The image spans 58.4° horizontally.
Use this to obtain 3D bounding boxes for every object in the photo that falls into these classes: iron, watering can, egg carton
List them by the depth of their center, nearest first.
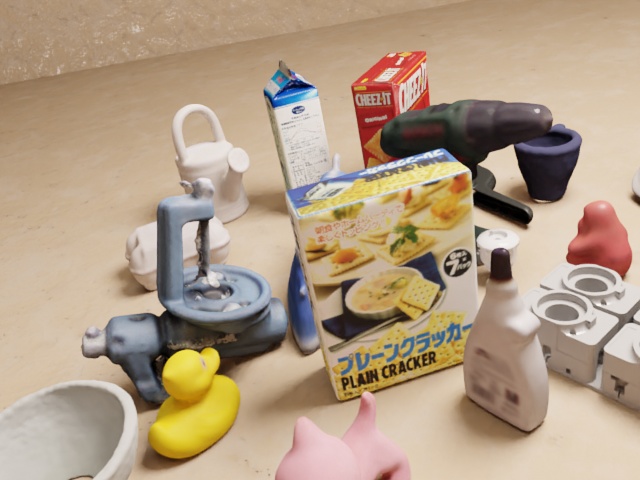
[{"bbox_3d":[0.007,0.003,0.711,0.118,0.142,0.258,-2,31,17],"label":"iron"},{"bbox_3d":[-0.210,0.011,0.846,0.150,0.069,0.107,-21,31,-17],"label":"egg carton"},{"bbox_3d":[-0.182,-0.130,0.952,0.172,0.194,0.101,1,32,22],"label":"watering can"}]

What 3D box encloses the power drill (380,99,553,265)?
[{"bbox_3d":[0.181,-0.079,0.722,0.228,0.209,0.076,18,41,41],"label":"power drill"}]

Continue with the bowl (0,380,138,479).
[{"bbox_3d":[-0.235,0.209,0.509,0.167,0.075,0.167,-9,30,5],"label":"bowl"}]

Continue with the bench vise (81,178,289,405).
[{"bbox_3d":[-0.143,0.057,0.590,0.208,0.220,0.121,-31,35,-31],"label":"bench vise"}]

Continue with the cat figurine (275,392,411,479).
[{"bbox_3d":[0.013,0.174,0.439,0.067,0.118,0.128,11,37,34],"label":"cat figurine"}]

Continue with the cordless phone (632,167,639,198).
[{"bbox_3d":[0.471,-0.119,0.713,0.094,0.185,0.147,-15,30,-6],"label":"cordless phone"}]

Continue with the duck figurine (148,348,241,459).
[{"bbox_3d":[-0.129,0.151,0.560,0.077,0.086,0.105,10,36,33],"label":"duck figurine"}]

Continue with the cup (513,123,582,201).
[{"bbox_3d":[0.336,-0.113,0.841,0.091,0.095,0.118,10,36,33],"label":"cup"}]

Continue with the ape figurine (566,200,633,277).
[{"bbox_3d":[0.323,-0.005,0.663,0.078,0.092,0.076,-14,30,-5],"label":"ape figurine"}]

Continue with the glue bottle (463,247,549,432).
[{"bbox_3d":[0.158,0.081,0.491,0.037,0.173,0.077,-29,34,-28],"label":"glue bottle"}]
